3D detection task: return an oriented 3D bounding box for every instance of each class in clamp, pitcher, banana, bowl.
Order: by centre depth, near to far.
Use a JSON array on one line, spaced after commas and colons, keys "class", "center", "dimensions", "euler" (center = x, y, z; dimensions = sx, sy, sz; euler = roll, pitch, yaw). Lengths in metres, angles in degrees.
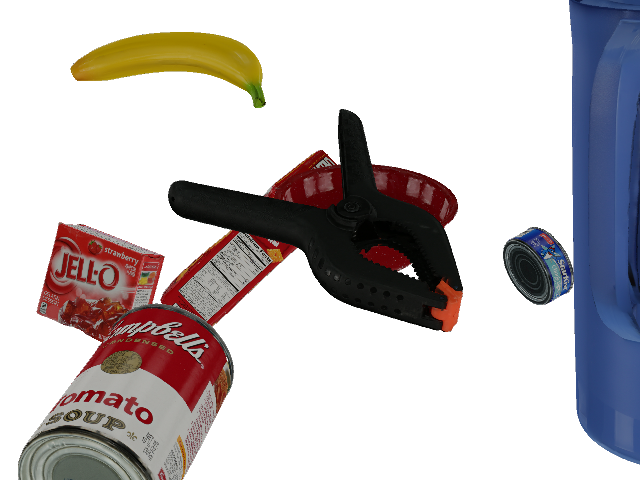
[{"class": "pitcher", "center": [0.184, -0.007, 0.539], "dimensions": [0.149, 0.243, 0.145], "euler": [-4, 18, -6]}, {"class": "clamp", "center": [0.008, -0.008, 0.710], "dimensions": [0.164, 0.036, 0.210], "euler": [-22, 48, -24]}, {"class": "bowl", "center": [0.039, -0.013, 0.944], "dimensions": [0.162, 0.055, 0.162], "euler": [1, 26, -1]}, {"class": "banana", "center": [-0.134, -0.166, 0.989], "dimensions": [0.198, 0.037, 0.069], "euler": [9, 45, 18]}]

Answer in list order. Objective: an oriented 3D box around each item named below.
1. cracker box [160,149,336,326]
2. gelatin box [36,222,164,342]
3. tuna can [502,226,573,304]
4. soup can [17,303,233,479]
[{"class": "cracker box", "center": [-0.073, 0.001, 1.242], "dimensions": [0.214, 0.072, 0.164], "euler": [-42, 3, 27]}, {"class": "gelatin box", "center": [-0.166, 0.033, 0.798], "dimensions": [0.089, 0.073, 0.030], "euler": [19, 7, 29]}, {"class": "tuna can", "center": [0.248, 0.030, 1.220], "dimensions": [0.033, 0.086, 0.086], "euler": [-27, 10, -20]}, {"class": "soup can", "center": [-0.089, 0.085, 0.500], "dimensions": [0.069, 0.068, 0.102], "euler": [0, 28, 16]}]
